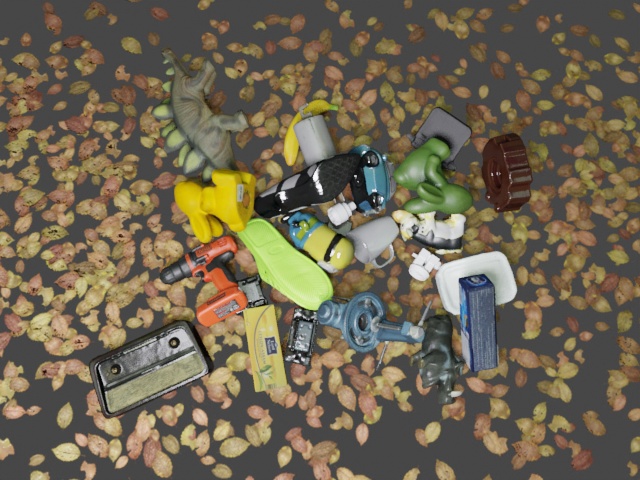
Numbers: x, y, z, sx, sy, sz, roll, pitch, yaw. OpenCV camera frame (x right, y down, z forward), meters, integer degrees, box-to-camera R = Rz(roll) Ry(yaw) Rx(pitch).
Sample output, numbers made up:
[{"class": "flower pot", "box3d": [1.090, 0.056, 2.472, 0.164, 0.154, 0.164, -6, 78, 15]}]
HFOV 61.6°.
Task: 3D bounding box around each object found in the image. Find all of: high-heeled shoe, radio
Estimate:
[{"class": "high-heeled shoe", "box3d": [-0.032, -0.123, 1.191, 0.249, 0.145, 0.086, -32, 111, -12]}, {"class": "radio", "box3d": [-0.353, 0.265, 1.128, 0.230, 0.073, 0.131, -24, 79, -8]}]

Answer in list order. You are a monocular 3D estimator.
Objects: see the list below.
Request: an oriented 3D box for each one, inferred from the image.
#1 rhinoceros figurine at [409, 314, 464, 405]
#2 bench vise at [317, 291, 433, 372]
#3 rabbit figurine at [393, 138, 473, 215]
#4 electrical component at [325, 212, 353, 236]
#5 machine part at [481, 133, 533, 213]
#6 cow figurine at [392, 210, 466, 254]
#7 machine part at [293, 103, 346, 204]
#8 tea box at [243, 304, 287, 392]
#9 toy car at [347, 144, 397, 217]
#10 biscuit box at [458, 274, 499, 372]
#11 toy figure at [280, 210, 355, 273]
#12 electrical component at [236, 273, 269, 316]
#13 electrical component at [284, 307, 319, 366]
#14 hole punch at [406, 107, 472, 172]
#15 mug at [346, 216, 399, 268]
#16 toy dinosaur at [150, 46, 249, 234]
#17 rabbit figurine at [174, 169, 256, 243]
[{"class": "rhinoceros figurine", "box3d": [0.254, 0.255, 1.156, 0.112, 0.073, 0.190, 3, 74, -13]}, {"class": "bench vise", "box3d": [0.120, 0.177, 1.077, 0.223, 0.241, 0.129, 38, 66, -35]}, {"class": "rabbit figurine", "box3d": [0.256, -0.122, 1.180, 0.159, 0.121, 0.170, -28, 63, -35]}, {"class": "electrical component", "box3d": [0.041, -0.027, 1.238, 0.063, 0.021, 0.094, 12, 77, 1]}, {"class": "machine part", "box3d": [0.415, -0.149, 1.207, 0.056, 0.179, 0.179, -8, 77, -2]}, {"class": "cow figurine", "box3d": [0.244, -0.019, 1.223, 0.167, 0.068, 0.098, 6, 83, 1]}, {"class": "machine part", "box3d": [0.001, -0.194, 1.233, 0.079, 0.079, 0.243, -22, 91, -7]}, {"class": "tea box", "box3d": [-0.115, 0.228, 1.133, 0.068, 0.098, 0.169, -9, 75, -5]}, {"class": "toy car", "box3d": [0.127, -0.138, 1.230, 0.103, 0.109, 0.161, -11, 85, -29]}, {"class": "biscuit box", "box3d": [0.333, 0.174, 1.130, 0.063, 0.059, 0.202, -10, 111, -4]}, {"class": "toy figure", "box3d": [-0.004, -0.003, 1.191, 0.180, 0.089, 0.082, 45, 37, 17]}, {"class": "electrical component", "box3d": [-0.179, 0.126, 1.182, 0.119, 0.047, 0.075, -14, 77, -7]}, {"class": "electrical component", "box3d": [-0.037, 0.204, 1.123, 0.058, 0.134, 0.115, 9, 78, 0]}, {"class": "hole punch", "box3d": [0.290, -0.246, 1.274, 0.142, 0.092, 0.115, 35, 114, 2]}, {"class": "mug", "box3d": [0.131, 0.001, 1.207, 0.107, 0.081, 0.109, -36, 91, -20]}, {"class": "toy dinosaur", "box3d": [-0.262, -0.246, 1.244, 0.198, 0.105, 0.471, -32, 84, -1]}, {"class": "rabbit figurine", "box3d": [-0.235, -0.081, 1.171, 0.173, 0.122, 0.162, 7, 106, 13]}]
